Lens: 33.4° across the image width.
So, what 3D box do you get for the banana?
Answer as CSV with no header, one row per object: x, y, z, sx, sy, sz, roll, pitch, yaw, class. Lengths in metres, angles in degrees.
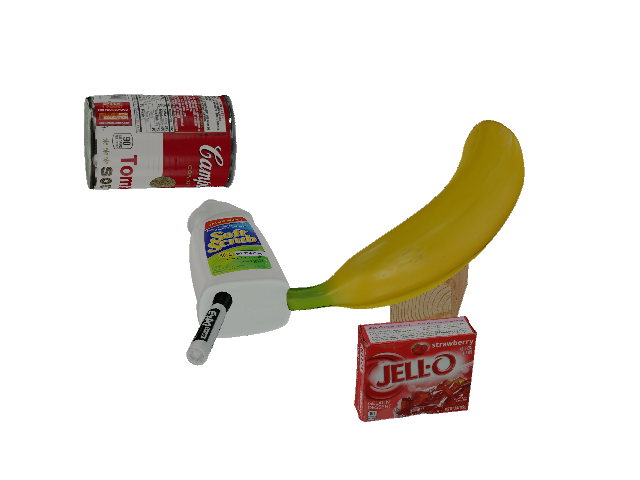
0.066,-0.017,0.566,0.070,0.037,0.197,19,41,34,banana

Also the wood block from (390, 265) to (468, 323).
0.169,0.067,1.629,0.091,0.090,0.206,4,22,13,wood block

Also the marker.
-0.102,0.079,0.996,0.020,0.020,0.121,0,22,8,marker

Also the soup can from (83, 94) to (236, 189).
-0.117,-0.071,0.770,0.102,0.068,0.069,-2,1,-16,soup can

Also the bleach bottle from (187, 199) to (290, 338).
-0.108,0.017,1.197,0.102,0.068,0.251,-6,27,-15,bleach bottle

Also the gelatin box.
0.072,0.099,0.823,0.089,0.073,0.030,-4,29,-11,gelatin box
